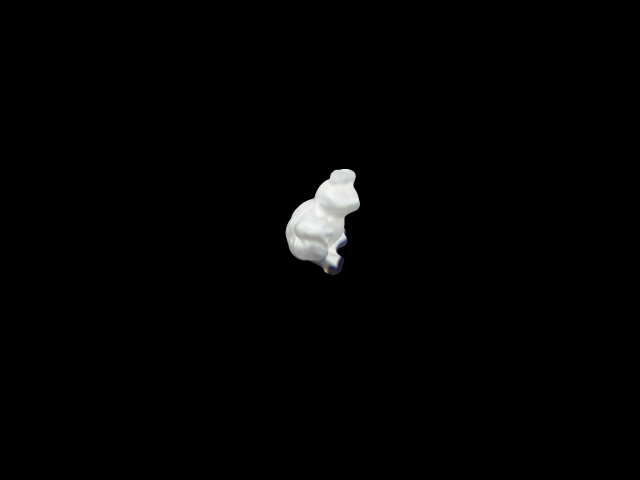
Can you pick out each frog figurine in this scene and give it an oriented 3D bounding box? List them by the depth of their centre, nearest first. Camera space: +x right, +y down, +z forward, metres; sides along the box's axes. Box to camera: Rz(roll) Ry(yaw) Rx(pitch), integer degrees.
[{"bbox_3d":[0.003,-0.043,0.850,0.123,0.155,0.140,18,42,21],"label":"frog figurine"}]
